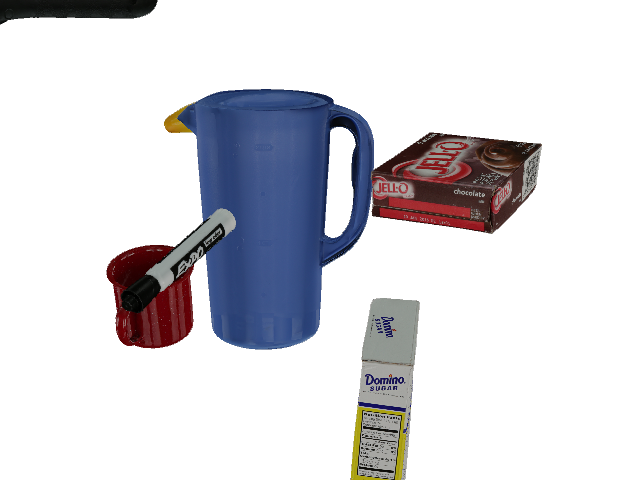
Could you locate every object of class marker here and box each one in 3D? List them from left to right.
[{"bbox_3d":[-0.100,0.014,0.752,0.020,0.020,0.121,0,30,34],"label":"marker"}]

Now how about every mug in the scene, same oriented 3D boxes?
[{"bbox_3d":[-0.185,0.069,1.149,0.093,0.081,0.117,9,33,16],"label":"mug"}]

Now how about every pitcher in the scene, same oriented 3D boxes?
[{"bbox_3d":[-0.043,-0.023,1.032,0.144,0.243,0.149,-12,20,-35],"label":"pitcher"}]

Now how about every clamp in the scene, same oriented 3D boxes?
[{"bbox_3d":[-0.185,-0.144,0.599,0.171,0.039,0.120,-7,24,-16],"label":"clamp"}]

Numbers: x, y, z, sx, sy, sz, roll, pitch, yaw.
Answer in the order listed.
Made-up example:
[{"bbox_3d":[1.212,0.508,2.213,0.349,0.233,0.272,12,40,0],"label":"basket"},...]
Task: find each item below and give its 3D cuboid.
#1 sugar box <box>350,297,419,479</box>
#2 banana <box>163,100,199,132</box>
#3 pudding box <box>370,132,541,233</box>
[{"bbox_3d":[0.051,0.144,0.867,0.048,0.176,0.093,4,29,7],"label":"sugar box"},{"bbox_3d":[-0.078,-0.139,1.203,0.198,0.037,0.069,9,43,18],"label":"banana"},{"bbox_3d":[0.098,-0.043,0.760,0.090,0.039,0.113,10,22,25],"label":"pudding box"}]
